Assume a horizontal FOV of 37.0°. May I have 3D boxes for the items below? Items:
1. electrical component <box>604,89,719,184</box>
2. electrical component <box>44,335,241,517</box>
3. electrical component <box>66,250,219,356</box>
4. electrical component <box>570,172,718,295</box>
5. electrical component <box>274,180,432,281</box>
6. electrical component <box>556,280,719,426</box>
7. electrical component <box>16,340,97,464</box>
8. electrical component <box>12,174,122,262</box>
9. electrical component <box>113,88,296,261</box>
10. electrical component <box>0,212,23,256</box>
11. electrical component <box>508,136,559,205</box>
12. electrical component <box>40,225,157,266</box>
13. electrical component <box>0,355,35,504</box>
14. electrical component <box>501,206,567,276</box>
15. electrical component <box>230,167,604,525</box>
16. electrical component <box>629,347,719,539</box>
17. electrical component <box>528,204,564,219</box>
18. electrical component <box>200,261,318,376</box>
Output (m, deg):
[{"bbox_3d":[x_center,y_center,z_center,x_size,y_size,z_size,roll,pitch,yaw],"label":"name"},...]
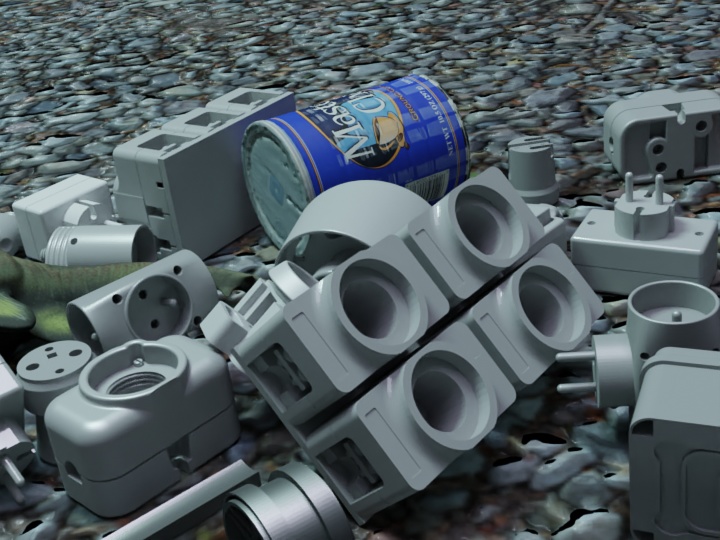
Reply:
[{"bbox_3d":[0.244,-0.107,0.848,0.095,0.053,0.059,-8,27,0],"label":"electrical component"},{"bbox_3d":[-0.115,0.077,0.572,0.054,0.059,0.095,18,36,40],"label":"electrical component"},{"bbox_3d":[-0.120,0.039,0.629,0.077,0.079,0.044,-28,17,-32],"label":"electrical component"},{"bbox_3d":[0.180,-0.026,0.681,0.083,0.075,0.047,8,30,27],"label":"electrical component"},{"bbox_3d":[0.000,0.000,0.654,0.099,0.099,0.064,6,36,24],"label":"electrical component"},{"bbox_3d":[0.139,0.050,0.541,0.079,0.077,0.043,-4,27,8],"label":"electrical component"},{"bbox_3d":[-0.163,0.073,0.597,0.045,0.055,0.045,-6,27,3],"label":"electrical component"},{"bbox_3d":[-0.216,-0.036,0.834,0.077,0.047,0.066,15,34,37],"label":"electrical component"},{"bbox_3d":[-0.115,-0.076,0.839,0.062,0.089,0.150,12,33,34],"label":"electrical component"},{"bbox_3d":[-0.281,-0.030,0.853,0.035,0.035,0.061,-1,26,12],"label":"electrical component"},{"bbox_3d":[0.131,-0.075,0.822,0.040,0.046,0.040,-6,27,3],"label":"electrical component"},{"bbox_3d":[-0.194,-0.011,0.783,0.081,0.043,0.043,0,28,14],"label":"electrical component"},{"bbox_3d":[-0.199,0.090,0.571,0.047,0.065,0.076,-28,62,-34],"label":"electrical component"},{"bbox_3d":[0.088,-0.007,0.684,0.096,0.061,0.062,17,36,39],"label":"electrical component"},{"bbox_3d":[0.040,0.029,0.560,0.186,0.105,0.060,-35,-4,-42],"label":"electrical component"},{"bbox_3d":[0.178,0.082,0.468,0.113,0.078,0.057,5,32,23],"label":"electrical component"},{"bbox_3d":[0.110,-0.030,0.754,0.061,0.035,0.035,6,30,30],"label":"electrical component"},{"bbox_3d":[-0.040,0.033,0.600,0.057,0.078,0.058,-49,30,5],"label":"electrical component"}]
